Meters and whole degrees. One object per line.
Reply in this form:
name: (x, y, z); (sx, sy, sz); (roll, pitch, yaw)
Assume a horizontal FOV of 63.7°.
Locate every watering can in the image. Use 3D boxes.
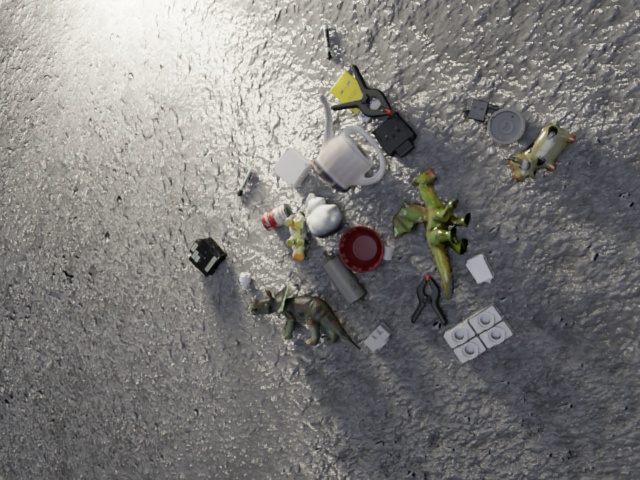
watering can: (0.062, -0.307, 1.746); (0.222, 0.105, 0.347); (-43, 90, 18)

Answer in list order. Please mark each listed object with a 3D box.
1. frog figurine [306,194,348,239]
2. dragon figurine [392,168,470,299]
frog figurine: (0.005, -0.090, 1.785); (0.136, 0.124, 0.159); (-26, 96, 40)
dragon figurine: (0.348, -0.030, 1.682); (0.243, 0.122, 0.409); (11, 95, 38)
